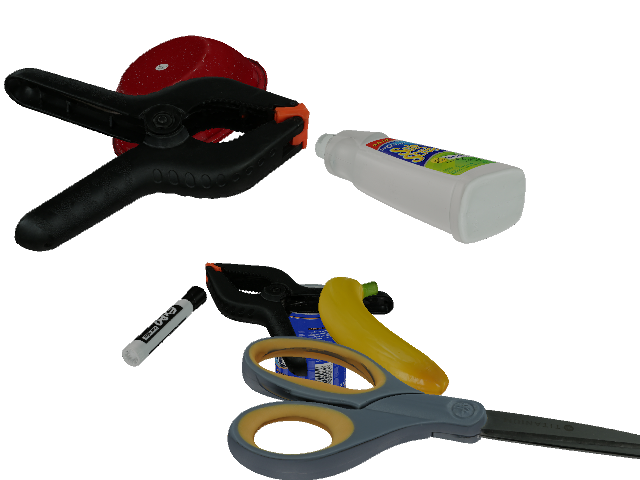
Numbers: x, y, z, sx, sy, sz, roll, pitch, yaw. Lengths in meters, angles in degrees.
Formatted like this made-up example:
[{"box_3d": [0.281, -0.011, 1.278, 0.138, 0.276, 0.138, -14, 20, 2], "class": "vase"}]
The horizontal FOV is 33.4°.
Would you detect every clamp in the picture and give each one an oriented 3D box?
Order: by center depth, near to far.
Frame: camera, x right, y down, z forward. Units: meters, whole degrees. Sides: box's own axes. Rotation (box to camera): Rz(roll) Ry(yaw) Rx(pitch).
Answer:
[{"box_3d": [-0.095, -0.062, 0.595, 0.171, 0.120, 0.039, -14, -27, -17], "class": "clamp"}, {"box_3d": [-0.049, 0.073, 1.147, 0.210, 0.036, 0.164, 17, 32, 26], "class": "clamp"}]

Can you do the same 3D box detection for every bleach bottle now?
[{"box_3d": [0.083, -0.068, 1.097, 0.102, 0.068, 0.251, -17, 28, -39], "class": "bleach bottle"}]

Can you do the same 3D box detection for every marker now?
[{"box_3d": [-0.137, 0.074, 0.959, 0.020, 0.020, 0.121, 0, 25, 27], "class": "marker"}]

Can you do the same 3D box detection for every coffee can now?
[{"box_3d": [-0.014, 0.143, 1.496, 0.103, 0.140, 0.103, 0, 18, 0], "class": "coffee can"}]

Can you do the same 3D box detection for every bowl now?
[{"box_3d": [-0.134, -0.141, 0.992, 0.162, 0.055, 0.162, -17, 38, 14], "class": "bowl"}]

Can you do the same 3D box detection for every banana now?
[{"box_3d": [0.039, 0.068, 0.853, 0.069, 0.037, 0.198, -5, 23, -12], "class": "banana"}]

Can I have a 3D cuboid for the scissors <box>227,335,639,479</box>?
[{"box_3d": [0.048, 0.087, 0.461, 0.202, 0.016, 0.096, 16, 35, 22], "class": "scissors"}]
